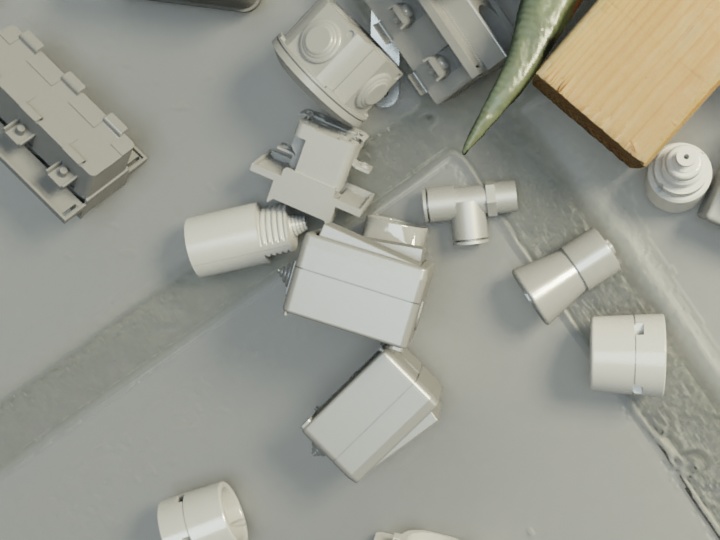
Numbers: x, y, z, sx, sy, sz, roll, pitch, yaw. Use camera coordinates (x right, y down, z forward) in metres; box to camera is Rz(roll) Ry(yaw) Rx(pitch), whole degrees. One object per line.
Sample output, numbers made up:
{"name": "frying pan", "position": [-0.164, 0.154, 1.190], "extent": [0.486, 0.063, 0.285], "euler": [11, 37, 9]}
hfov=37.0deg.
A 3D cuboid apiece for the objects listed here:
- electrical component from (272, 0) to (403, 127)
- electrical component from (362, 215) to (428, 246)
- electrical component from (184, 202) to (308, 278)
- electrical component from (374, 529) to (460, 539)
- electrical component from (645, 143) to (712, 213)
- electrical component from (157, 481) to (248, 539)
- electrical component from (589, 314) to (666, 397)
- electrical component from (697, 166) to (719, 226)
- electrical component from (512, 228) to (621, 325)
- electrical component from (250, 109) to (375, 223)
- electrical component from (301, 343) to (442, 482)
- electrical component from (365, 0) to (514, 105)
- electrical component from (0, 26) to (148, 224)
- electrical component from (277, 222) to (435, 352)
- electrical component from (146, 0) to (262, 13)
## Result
{"name": "electrical component", "position": [-0.015, -0.137, 0.707], "extent": [0.051, 0.080, 0.080], "euler": [-44, 89, 13]}
{"name": "electrical component", "position": [0.000, 0.000, 0.738], "extent": [0.079, 0.043, 0.077], "euler": [13, 97, 7]}
{"name": "electrical component", "position": [-0.076, -0.024, 0.746], "extent": [0.081, 0.043, 0.043], "euler": [-12, 94, 8]}
{"name": "electrical component", "position": [0.049, 0.218, 0.749], "extent": [0.089, 0.050, 0.055], "euler": [13, 97, 6]}
{"name": "electrical component", "position": [0.206, -0.063, 0.692], "extent": [0.040, 0.078, 0.040], "euler": [-2, 80, 10]}
{"name": "electrical component", "position": [-0.111, 0.181, 0.765], "extent": [0.047, 0.055, 0.055], "euler": [-22, 92, 5]}
{"name": "electrical component", "position": [0.177, 0.056, 0.716], "extent": [0.047, 0.055, 0.055], "euler": [1, 95, 11]}
{"name": "electrical component", "position": [0.256, -0.053, 0.684], "extent": [0.047, 0.077, 0.065], "euler": [24, 98, 5]}
{"name": "electrical component", "position": [0.141, 0.001, 0.723], "extent": [0.065, 0.044, 0.044], "euler": [-33, 91, 4]}
{"name": "electrical component", "position": [-0.027, -0.071, 0.729], "extent": [0.081, 0.042, 0.063], "euler": [23, 112, 4]}
{"name": "electrical component", "position": [0.007, 0.101, 0.738], "extent": [0.061, 0.062, 0.096], "euler": [45, 99, 1]}
{"name": "electrical component", "position": [0.044, -0.174, 0.702], "extent": [0.063, 0.079, 0.121], "euler": [-34, 91, 31]}
{"name": "electrical component", "position": [-0.215, -0.103, 0.740], "extent": [0.121, 0.063, 0.079], "euler": [45, 58, 1]}
{"name": "electrical component", "position": [-0.005, 0.005, 0.685], "extent": [0.096, 0.062, 0.061], "euler": [17, 97, 7]}
{"name": "electrical component", "position": [-0.121, -0.221, 0.726], "extent": [0.113, 0.057, 0.078], "euler": [9, 96, 6]}
